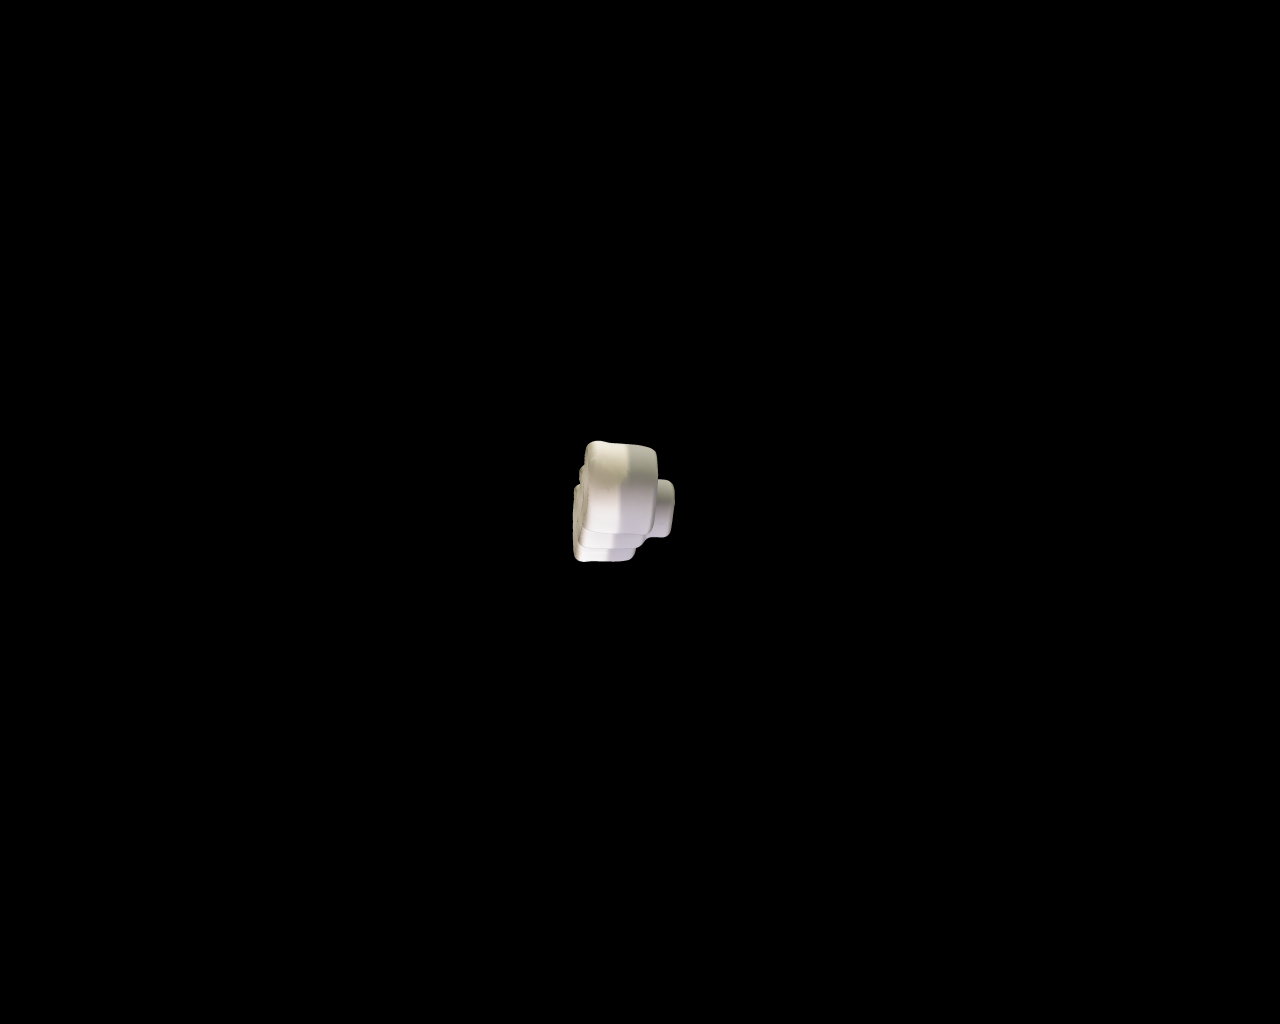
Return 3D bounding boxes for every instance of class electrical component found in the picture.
[{"bbox_3d":[0.001,-0.003,0.650,0.074,0.052,0.138,2,-13,-7],"label":"electrical component"}]
